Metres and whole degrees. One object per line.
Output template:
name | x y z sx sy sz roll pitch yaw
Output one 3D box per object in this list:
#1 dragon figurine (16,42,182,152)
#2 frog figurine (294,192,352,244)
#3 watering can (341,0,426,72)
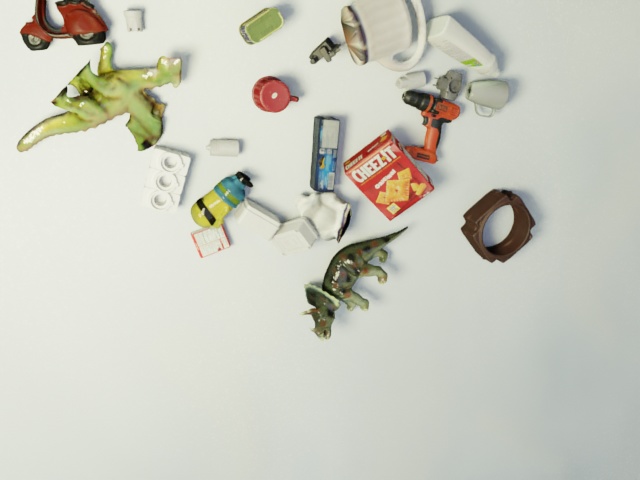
dragon figurine | -0.486 -0.299 1.218 0.408 0.124 0.239 -44 123 10
frog figurine | 0.004 -0.073 1.455 0.160 0.124 0.135 20 114 14
watering can | 0.153 -0.592 1.314 0.225 0.105 0.342 -23 113 -9
